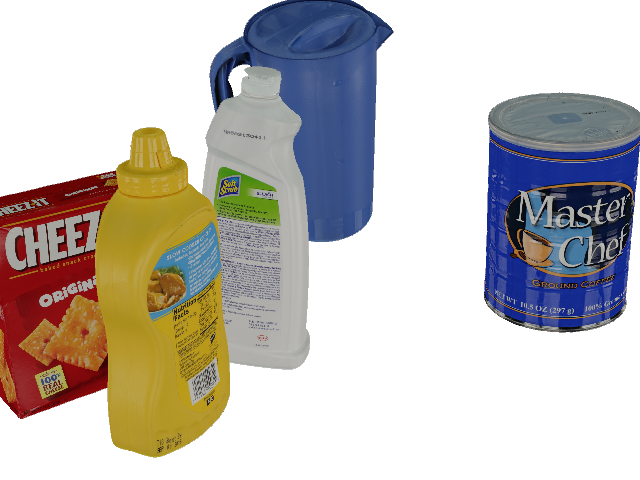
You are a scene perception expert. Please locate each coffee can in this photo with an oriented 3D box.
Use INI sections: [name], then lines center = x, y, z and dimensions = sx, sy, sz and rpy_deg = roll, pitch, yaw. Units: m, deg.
[coffee can]
center = 0.168, -0.021, 0.749
dimensions = 0.103, 0.140, 0.103
rpy_deg = -2, 26, 1

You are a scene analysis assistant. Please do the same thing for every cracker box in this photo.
[cracker box]
center = -0.254, 0.053, 1.084
dimensions = 0.163, 0.214, 0.072
rpy_deg = -17, 27, -32

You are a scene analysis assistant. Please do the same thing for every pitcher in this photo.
[pitcher]
center = -0.013, -0.119, 1.114
dimensions = 0.149, 0.243, 0.144
rpy_deg = 16, 42, 24

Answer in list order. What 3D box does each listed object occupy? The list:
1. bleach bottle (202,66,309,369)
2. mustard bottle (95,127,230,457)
[bleach bottle]
center = -0.050, -0.019, 0.893
dimensions = 0.102, 0.251, 0.068
rpy_deg = 8, 23, 4
[mustard bottle]
center = -0.095, 0.026, 0.641
dimensions = 0.058, 0.192, 0.096
rpy_deg = 10, 25, 25
